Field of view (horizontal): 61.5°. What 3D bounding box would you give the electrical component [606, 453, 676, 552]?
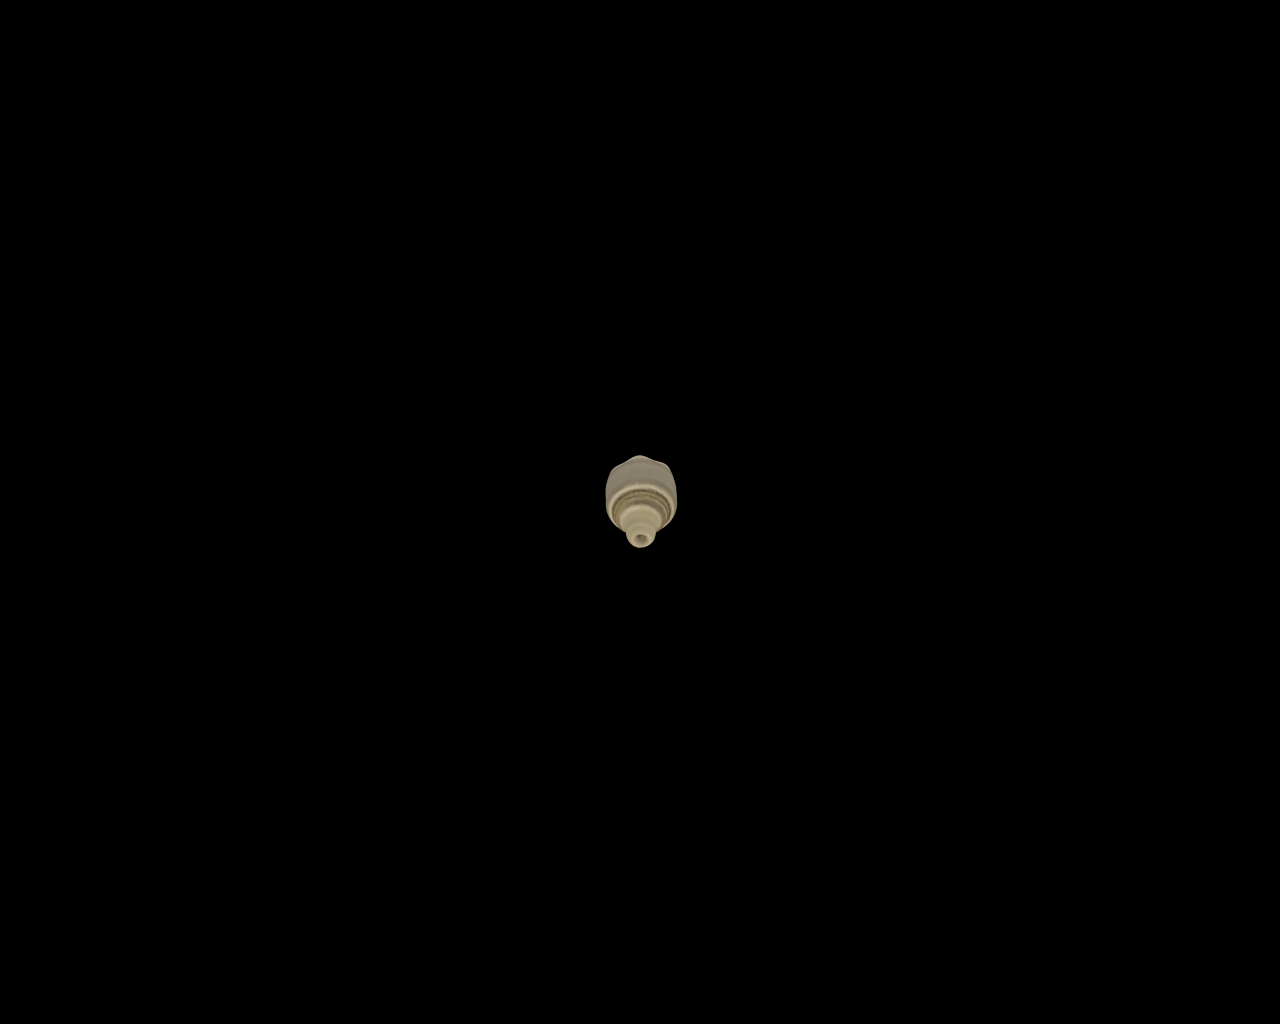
[{"bbox_3d":[0.001,-0.003,0.650,0.043,0.043,0.062,0,39,0],"label":"electrical component"}]
